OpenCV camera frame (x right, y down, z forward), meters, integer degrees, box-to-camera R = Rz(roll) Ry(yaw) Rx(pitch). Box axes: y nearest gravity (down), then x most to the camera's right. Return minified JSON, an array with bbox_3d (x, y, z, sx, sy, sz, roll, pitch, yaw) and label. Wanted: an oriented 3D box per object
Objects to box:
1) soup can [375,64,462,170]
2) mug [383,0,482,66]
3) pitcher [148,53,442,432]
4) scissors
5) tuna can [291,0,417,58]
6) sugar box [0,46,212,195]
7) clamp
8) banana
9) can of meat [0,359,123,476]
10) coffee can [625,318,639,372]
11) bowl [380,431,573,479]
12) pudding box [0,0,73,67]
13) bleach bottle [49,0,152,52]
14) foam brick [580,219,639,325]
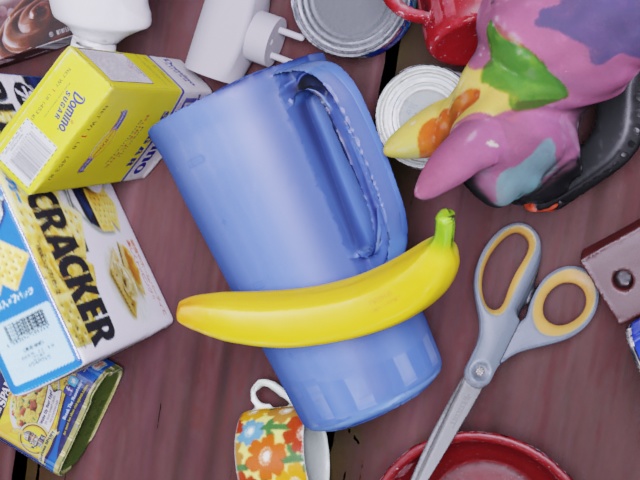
[{"bbox_3d":[0.079,-0.082,0.711,0.068,0.102,0.068,2,97,15],"label":"soup can"},{"bbox_3d":[0.092,-0.165,0.685,0.117,0.093,0.081,-2,73,-20],"label":"mug"},{"bbox_3d":[-0.005,0.001,0.728,0.145,0.149,0.243,-25,93,6],"label":"pitcher"},{"bbox_3d":[0.129,0.089,0.729,0.096,0.016,0.201,15,80,3],"label":"scissors"},{"bbox_3d":[0.025,-0.171,0.752,0.086,0.033,0.086,2,97,16],"label":"tuna can"},{"bbox_3d":[-0.143,-0.082,0.736,0.048,0.176,0.093,45,106,9],"label":"sugar box"},{"bbox_3d":[0.176,-0.120,0.702,0.165,0.036,0.210,42,118,34],"label":"clamp"},{"bbox_3d":[0.007,0.033,0.647,0.198,0.037,0.069,-21,119,26],"label":"banana"},{"bbox_3d":[-0.215,0.123,0.843,0.084,0.057,0.102,29,104,9],"label":"can of meat"},{"bbox_3d":[0.275,0.062,0.649,0.140,0.102,0.103,-35,86,22],"label":"coffee can"},{"bbox_3d":[0.116,0.208,0.759,0.162,0.055,0.162,2,97,16],"label":"bowl"},{"bbox_3d":[-0.229,-0.188,0.819,0.114,0.039,0.090,-13,93,17],"label":"pudding box"},{"bbox_3d":[-0.119,-0.232,0.696,0.102,0.068,0.251,13,110,-8],"label":"bleach bottle"},{"bbox_3d":[0.220,0.013,0.709,0.078,0.051,0.053,-32,88,17],"label":"foam brick"}]
